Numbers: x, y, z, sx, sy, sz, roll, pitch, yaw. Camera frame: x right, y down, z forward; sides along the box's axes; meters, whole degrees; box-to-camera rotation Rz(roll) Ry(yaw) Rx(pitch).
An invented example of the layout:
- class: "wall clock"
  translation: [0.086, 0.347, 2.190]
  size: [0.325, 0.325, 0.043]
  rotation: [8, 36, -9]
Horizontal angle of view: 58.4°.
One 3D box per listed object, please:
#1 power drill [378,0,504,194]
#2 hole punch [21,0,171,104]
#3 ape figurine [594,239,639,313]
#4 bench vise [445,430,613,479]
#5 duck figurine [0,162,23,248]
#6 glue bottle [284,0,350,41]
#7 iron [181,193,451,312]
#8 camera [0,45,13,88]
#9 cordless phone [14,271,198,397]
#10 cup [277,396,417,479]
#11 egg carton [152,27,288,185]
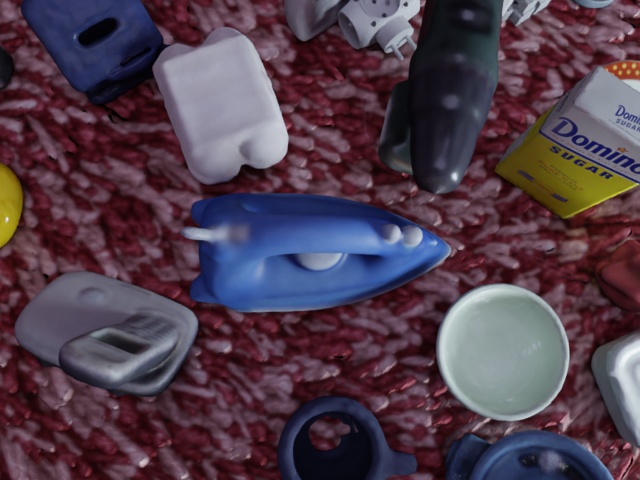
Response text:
- class: "power drill"
  translation: [0.104, -0.129, 0.505]
  size: [0.075, 0.208, 0.230]
  rotation: [11, 81, 1]
- class: "hole punch"
  translation: [-0.216, -0.206, 0.568]
  size: [0.109, 0.091, 0.101]
  rotation: [-34, 83, -6]
- class: "ape figurine"
  translation: [0.310, 0.030, 0.545]
  size: [0.078, 0.092, 0.076]
  rotation: [0, 81, -1]
- class: "bench vise"
  translation: [0.217, 0.222, 0.448]
  size: [0.207, 0.219, 0.121]
  rotation: [9, 81, 0]
- class: "duck figurine"
  translation: [-0.338, -0.033, 0.540]
  size: [0.077, 0.086, 0.105]
  rotation: [26, 81, 3]
- class: "glue bottle"
  translation: [0.001, -0.258, 0.540]
  size: [0.078, 0.173, 0.037]
  rotation: [-35, 83, -6]
- class: "iron"
  translation: [0.005, 0.002, 0.516]
  size: [0.258, 0.141, 0.119]
  rotation: [-2, 81, -2]
- class: "camera"
  translation: [-0.397, -0.152, 0.550]
  size: [0.143, 0.101, 0.137]
  rotation: [8, 81, 0]
- class: "cordless phone"
  translation: [-0.190, 0.078, 0.477]
  size: [0.147, 0.185, 0.094]
  rotation: [18, 81, 2]
- class: "cup"
  translation: [0.023, 0.184, 0.512]
  size: [0.117, 0.095, 0.092]
  rotation: [8, 81, 0]
- class: "egg carton"
  translation: [-0.097, -0.134, 0.571]
  size: [0.107, 0.069, 0.150]
  rotation: [-22, 82, -5]
